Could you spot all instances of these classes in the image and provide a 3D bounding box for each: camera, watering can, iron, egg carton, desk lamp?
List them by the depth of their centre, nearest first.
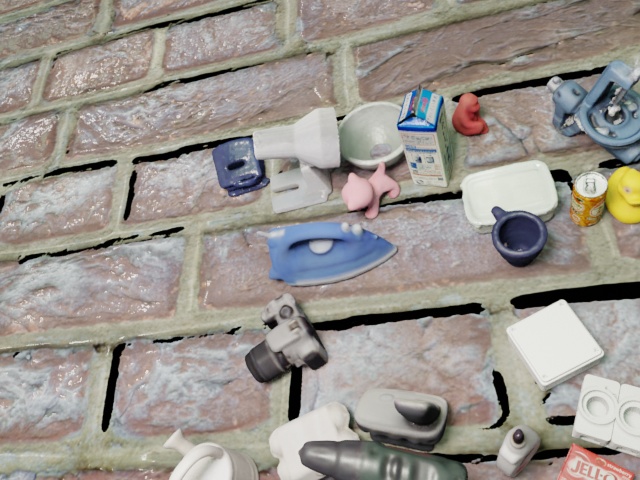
[{"bbox_3d":[-0.188,0.381,0.931,0.172,0.194,0.101,11,66,24],"label":"watering can"},{"bbox_3d":[-0.008,0.346,0.964,0.150,0.070,0.107,-27,57,3],"label":"egg carton"},{"bbox_3d":[-0.078,0.187,1.057,0.137,0.101,0.143,-33,57,-1],"label":"camera"},{"bbox_3d":[0.010,0.004,1.105,0.257,0.142,0.118,-9,60,15],"label":"iron"},{"bbox_3d":[-0.038,-0.164,1.172,0.203,0.214,0.118,-15,58,11],"label":"desk lamp"}]

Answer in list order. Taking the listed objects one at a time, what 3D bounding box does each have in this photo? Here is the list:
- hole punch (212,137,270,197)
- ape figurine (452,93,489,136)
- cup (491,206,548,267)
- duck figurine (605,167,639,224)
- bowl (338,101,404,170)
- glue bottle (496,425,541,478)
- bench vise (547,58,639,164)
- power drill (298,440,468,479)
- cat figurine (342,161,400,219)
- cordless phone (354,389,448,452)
[{"bbox_3d":[-0.180,-0.165,1.296,0.108,0.091,0.101,-17,58,10],"label":"hole punch"},{"bbox_3d":[0.309,-0.264,1.181,0.076,0.092,0.078,6,64,22],"label":"ape figurine"},{"bbox_3d":[0.345,-0.001,1.020,0.091,0.095,0.117,-34,57,-1],"label":"cup"},{"bbox_3d":[0.545,-0.092,1.007,0.077,0.086,0.104,-6,60,16],"label":"duck figurine"},{"bbox_3d":[0.122,-0.210,1.226,0.167,0.075,0.167,-8,60,15],"label":"bowl"},{"bbox_3d":[0.286,0.297,0.827,0.037,0.173,0.078,34,77,31],"label":"glue bottle"},{"bbox_3d":[0.494,-0.246,1.030,0.206,0.220,0.121,25,73,29],"label":"bench vise"},{"bbox_3d":[0.103,0.346,0.842,0.229,0.209,0.075,1,63,20],"label":"power drill"},{"bbox_3d":[0.093,-0.103,1.150,0.067,0.118,0.128,37,79,32],"label":"cat figurine"},{"bbox_3d":[0.119,0.264,0.896,0.147,0.185,0.094,0,62,19],"label":"cordless phone"}]
